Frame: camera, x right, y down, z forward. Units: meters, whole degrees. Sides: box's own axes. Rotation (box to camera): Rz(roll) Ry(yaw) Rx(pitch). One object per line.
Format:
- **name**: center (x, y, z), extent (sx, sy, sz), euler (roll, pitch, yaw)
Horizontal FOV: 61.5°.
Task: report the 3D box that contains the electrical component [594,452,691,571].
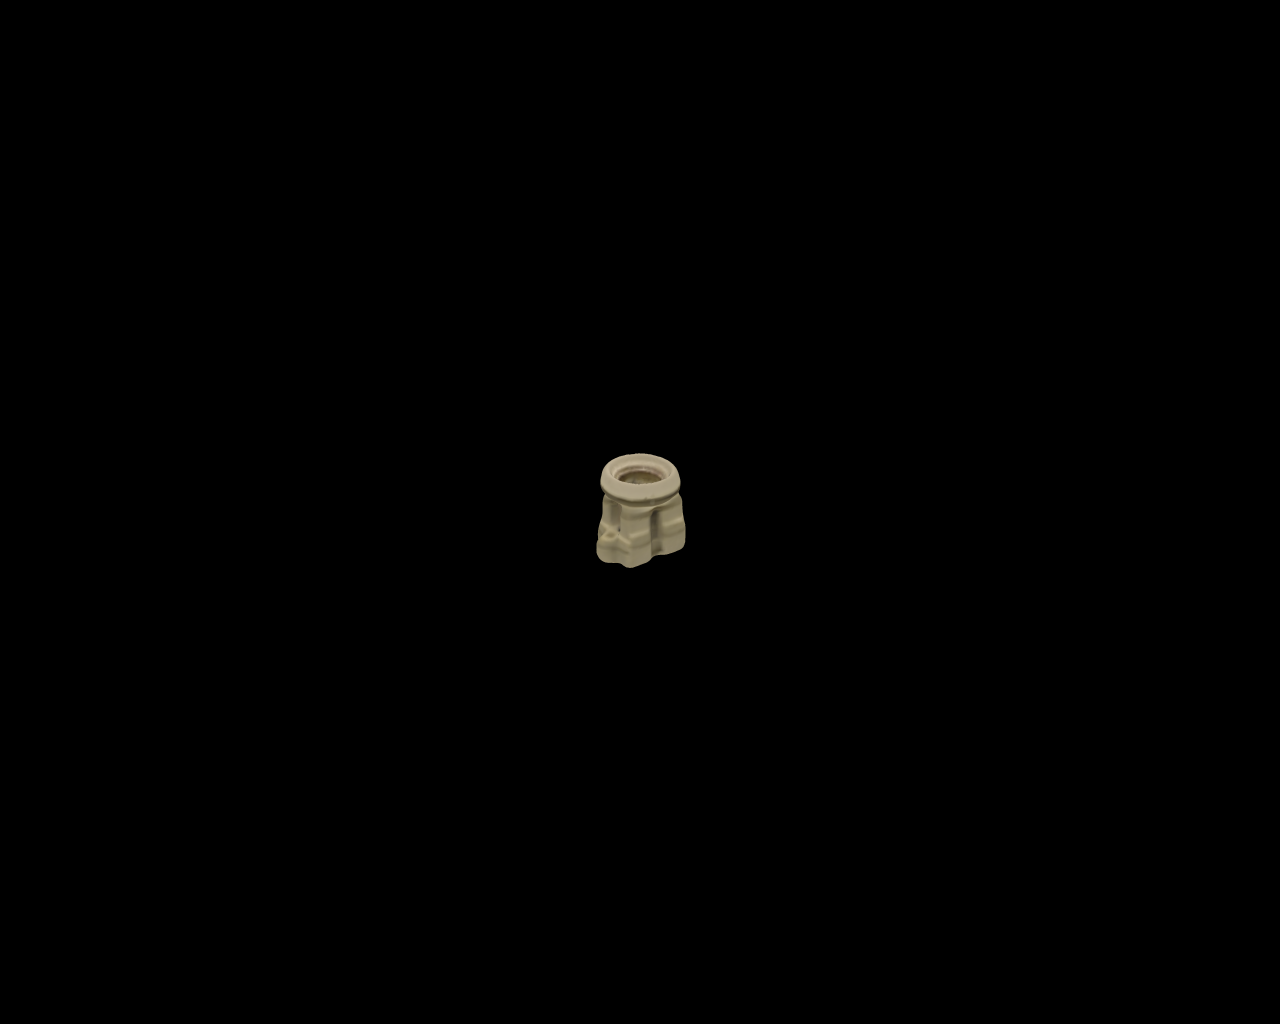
- **electrical component**: center (0.001, -0.003, 0.650), extent (0.066, 0.055, 0.048), euler (-20, 36, -29)
